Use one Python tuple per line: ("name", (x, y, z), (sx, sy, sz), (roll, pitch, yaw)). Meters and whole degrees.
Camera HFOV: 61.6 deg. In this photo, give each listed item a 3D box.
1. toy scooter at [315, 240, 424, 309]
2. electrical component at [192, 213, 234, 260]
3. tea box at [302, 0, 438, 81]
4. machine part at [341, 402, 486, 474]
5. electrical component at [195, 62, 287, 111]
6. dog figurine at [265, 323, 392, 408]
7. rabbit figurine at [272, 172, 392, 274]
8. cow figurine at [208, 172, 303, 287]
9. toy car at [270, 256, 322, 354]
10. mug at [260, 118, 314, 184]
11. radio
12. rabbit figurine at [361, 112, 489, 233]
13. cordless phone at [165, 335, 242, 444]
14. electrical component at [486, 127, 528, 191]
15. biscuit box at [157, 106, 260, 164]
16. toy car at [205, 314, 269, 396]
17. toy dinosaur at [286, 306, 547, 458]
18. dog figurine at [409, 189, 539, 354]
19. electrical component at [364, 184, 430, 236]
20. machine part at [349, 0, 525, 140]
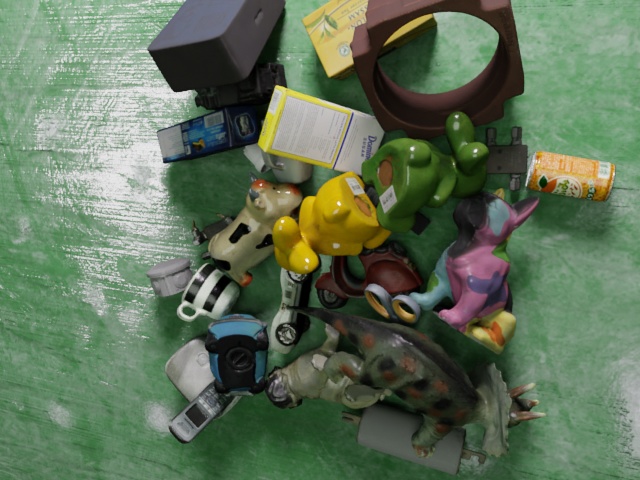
("toy scooter", (0.070, 0.041, 0.863), (0.184, 0.075, 0.135), (-6, 100, 25))
("electrical component", (-0.180, -0.008, 0.952), (0.102, 0.045, 0.078), (-12, 96, 21))
("tea box", (0.073, -0.317, 0.784), (0.170, 0.068, 0.098), (-26, 92, 21))
("machine part", (0.151, 0.326, 0.895), (0.243, 0.079, 0.079), (13, 106, 17))
("electrical component", (-0.115, -0.235, 0.831), (0.115, 0.134, 0.058), (-3, 102, 22))
("dog figurine", (0.010, 0.253, 0.930), (0.172, 0.121, 0.190), (41, 130, 2))
("rabbit figurine", (-0.002, -0.002, 0.785), (0.173, 0.162, 0.122), (-34, 92, 30))
("cow figurine", (-0.104, -0.024, 0.870), (0.195, 0.085, 0.127), (-39, 122, 22))
("toy car", (-0.043, 0.096, 0.912), (0.056, 0.073, 0.201), (14, 106, 15))
("mug", (-0.051, -0.140, 0.849), (0.081, 0.109, 0.107), (1, 113, 28))
("radio", (-0.144, -0.309, 0.778), (0.131, 0.230, 0.073), (-4, 135, 22))
("rabbit figurine", (0.166, -0.103, 0.755), (0.159, 0.170, 0.121), (-61, 42, 48))
("cordless phone", (-0.231, 0.269, 0.958), (0.146, 0.184, 0.088), (46, 116, 4))
("electrical component", (0.269, -0.117, 0.785), (0.063, 0.021, 0.094), (1, 103, 19))
("biscuit box", (-0.184, -0.168, 0.870), (0.203, 0.063, 0.059), (-2, 101, 44))
("toy car", (-0.140, 0.192, 0.952), (0.109, 0.103, 0.161), (-3, 113, -2))
("toy dinosaur", (0.142, 0.193, 0.789), (0.405, 0.131, 0.192), (35, 134, -8))
("dog figurine", (0.246, 0.035, 0.782), (0.191, 0.109, 0.219), (31, 93, -26))
("electrical component", (0.111, -0.047, 0.837), (0.119, 0.048, 0.074), (42, 121, 7))
("machine part", (0.156, -0.241, 0.712), (0.201, 0.087, 0.201), (-13, 136, 21))
